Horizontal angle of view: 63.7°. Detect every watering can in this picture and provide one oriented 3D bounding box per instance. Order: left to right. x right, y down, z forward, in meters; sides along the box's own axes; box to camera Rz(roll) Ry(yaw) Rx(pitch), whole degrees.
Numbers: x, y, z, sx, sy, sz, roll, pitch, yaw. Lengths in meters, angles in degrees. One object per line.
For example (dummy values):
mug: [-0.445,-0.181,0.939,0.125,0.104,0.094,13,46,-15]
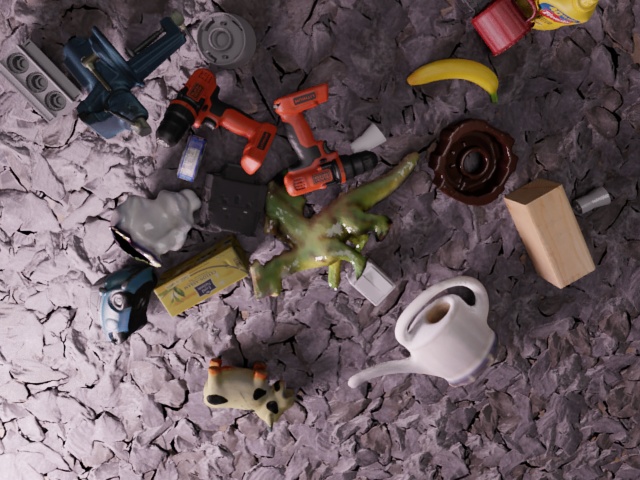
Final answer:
watering can: [0.240,0.233,1.103,0.346,0.222,0.105,-47,-164,5]

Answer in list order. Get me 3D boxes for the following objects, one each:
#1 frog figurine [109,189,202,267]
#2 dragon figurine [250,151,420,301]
frog figurine: [-0.309,-0.040,0.977,0.162,0.137,0.121,-57,-171,-29]
dragon figurine: [0.003,-0.051,1.011,0.242,0.412,0.122,30,174,-7]
